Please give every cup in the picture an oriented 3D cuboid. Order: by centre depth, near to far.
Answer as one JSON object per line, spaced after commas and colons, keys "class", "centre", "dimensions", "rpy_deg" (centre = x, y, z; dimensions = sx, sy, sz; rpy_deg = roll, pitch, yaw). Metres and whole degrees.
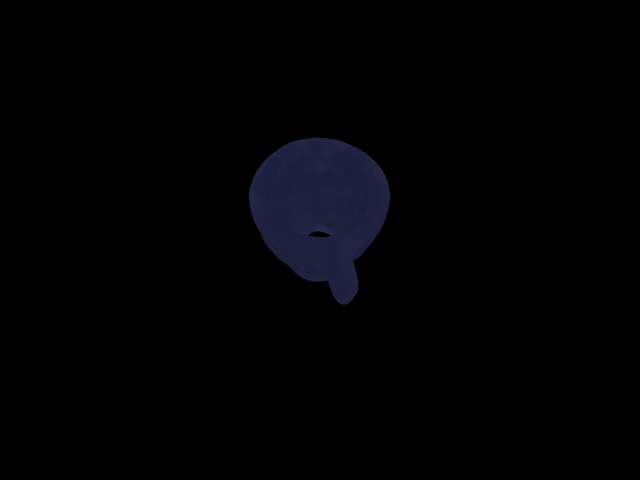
{"class": "cup", "centre": [0.004, 0.001, 0.400], "dimensions": [0.092, 0.095, 0.117], "rpy_deg": [-13, 62, -7]}
